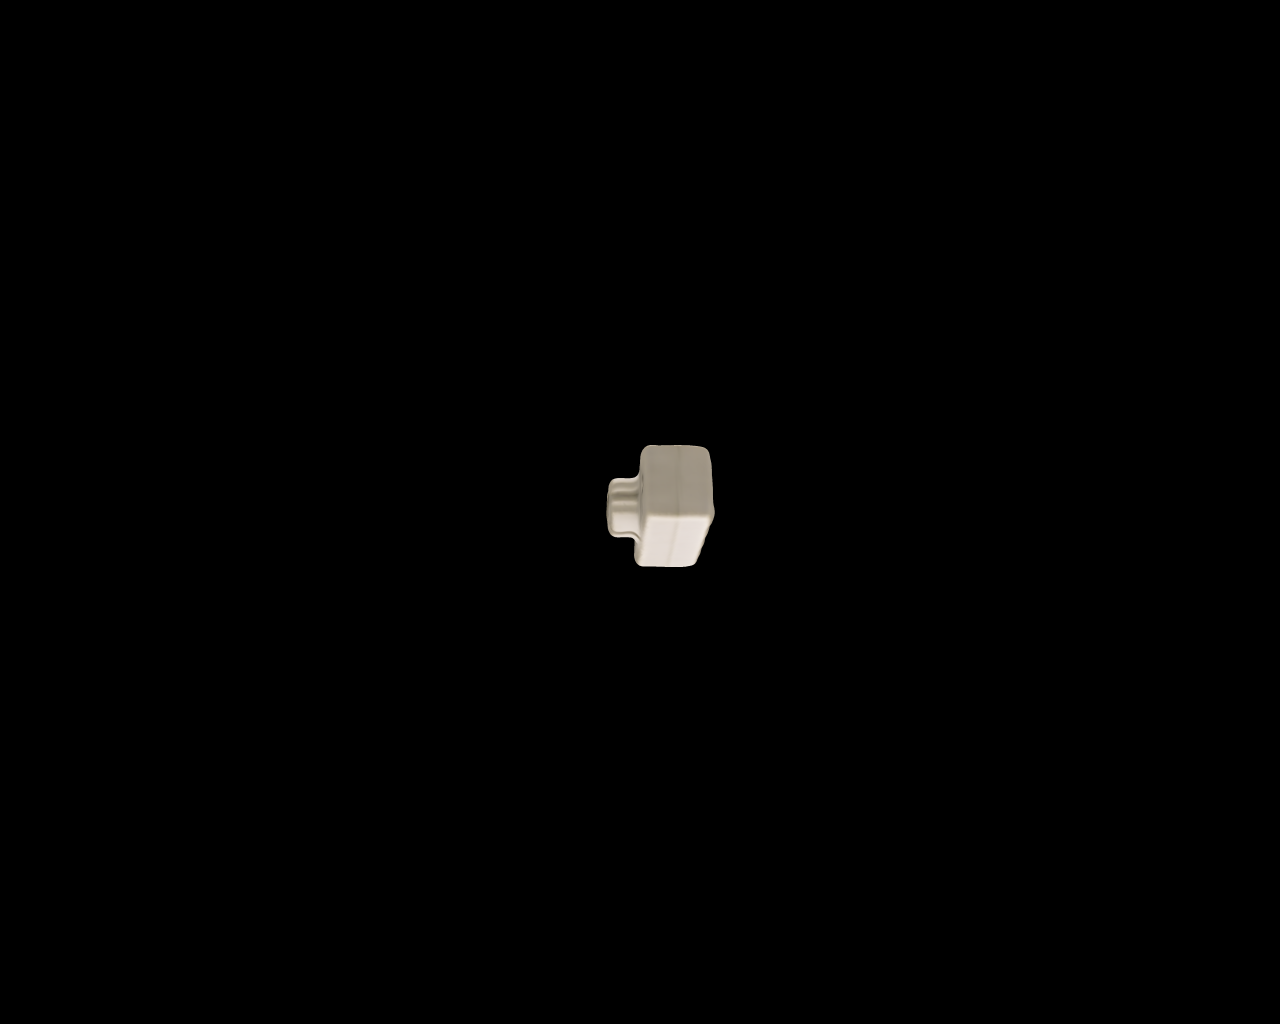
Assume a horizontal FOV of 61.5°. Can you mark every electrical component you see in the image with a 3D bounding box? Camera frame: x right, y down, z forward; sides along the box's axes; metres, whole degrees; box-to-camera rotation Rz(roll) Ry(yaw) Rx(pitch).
[{"bbox_3d":[0.001,-0.003,0.650,0.076,0.047,0.083,1,-23,-3],"label":"electrical component"}]
